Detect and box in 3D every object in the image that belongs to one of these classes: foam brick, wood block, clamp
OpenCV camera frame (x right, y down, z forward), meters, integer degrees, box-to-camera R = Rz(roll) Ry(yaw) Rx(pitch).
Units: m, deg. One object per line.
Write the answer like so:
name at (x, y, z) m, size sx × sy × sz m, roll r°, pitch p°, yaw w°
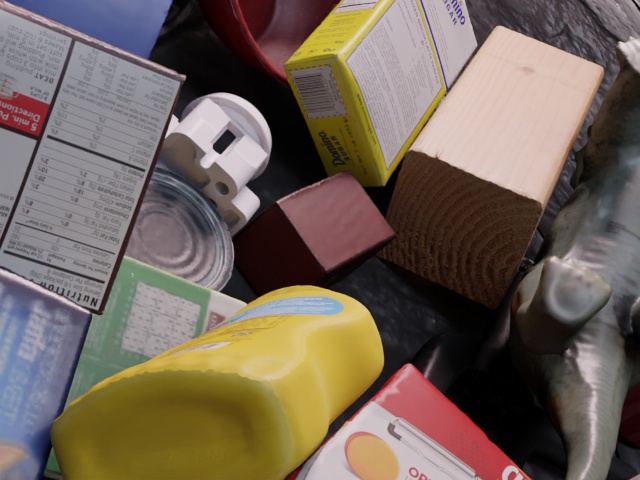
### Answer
foam brick at (-0.004, 0.001, 0.622) m, size 0.078 × 0.053 × 0.051 m, roll -27°, pitch 80°, yaw -50°
wood block at (0.122, -0.058, 0.737) m, size 0.091 × 0.090 × 0.205 m, roll 25°, pitch 39°, yaw 10°
clamp at (0.111, 0.090, 0.671) m, size 0.209 × 0.036 × 0.164 m, roll 6°, pitch 56°, yaw -45°

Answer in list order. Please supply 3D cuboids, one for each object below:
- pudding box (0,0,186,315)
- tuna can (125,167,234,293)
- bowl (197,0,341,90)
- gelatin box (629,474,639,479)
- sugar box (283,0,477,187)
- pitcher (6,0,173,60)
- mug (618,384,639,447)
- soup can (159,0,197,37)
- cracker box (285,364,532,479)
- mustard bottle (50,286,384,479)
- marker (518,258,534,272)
pudding box at (-0.118, -0.034, 0.450) m, size 0.089 × 0.039 × 0.113 m, roll 20°, pitch 93°, yaw -26°
tuna can at (-0.088, 0.004, 0.556) m, size 0.086 × 0.034 × 0.086 m, roll 24°, pitch 46°, yaw -28°
bowl at (-0.032, -0.171, 0.675) m, size 0.161 × 0.055 × 0.162 m, roll 3°, pitch 86°, yaw -56°
gelatin box at (0.212, 0.188, 0.675) m, size 0.089 × 0.030 × 0.073 m, roll -9°, pitch 89°, yaw -45°
sugar box at (0.045, -0.121, 0.699) m, size 0.176 × 0.048 × 0.093 m, roll -57°, pitch 135°, yaw -44°
pitcher at (-0.190, -0.149, 0.501) m, size 0.242 × 0.145 × 0.149 m, roll 26°, pitch 48°, yaw -22°
mug at (0.252, 0.097, 0.763) m, size 0.117 × 0.082 × 0.093 m, roll 8°, pitch 55°, yaw -39°
soup can at (-0.123, -0.176, 0.637) m, size 0.068 × 0.069 × 0.102 m, roll -8°, pitch 66°, yaw -46°
cracker box at (0.025, 0.165, 0.383) m, size 0.164 × 0.072 × 0.213 m, roll 44°, pitch 39°, yaw 10°
mustard bottle at (-0.025, 0.057, 0.454) m, size 0.191 × 0.096 × 0.058 m, roll -27°, pitch 100°, yaw -70°
marker at (0.140, 0.019, 0.769) m, size 0.120 × 0.020 × 0.020 m, roll 20°, pitch 48°, yaw -31°
